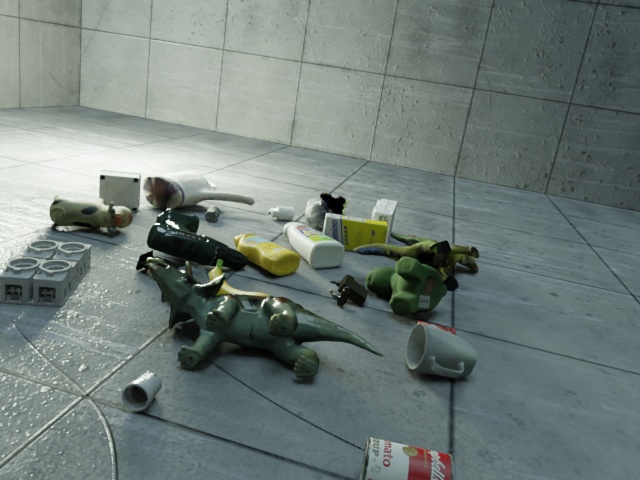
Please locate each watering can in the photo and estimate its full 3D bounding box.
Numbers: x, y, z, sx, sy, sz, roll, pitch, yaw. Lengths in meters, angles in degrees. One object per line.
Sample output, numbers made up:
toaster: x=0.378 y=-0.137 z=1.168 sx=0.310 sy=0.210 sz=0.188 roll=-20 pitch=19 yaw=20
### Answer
watering can: x=-0.395 y=-0.151 z=1.607 sx=0.349 sy=0.102 sz=0.227 roll=17 pitch=20 yaw=23

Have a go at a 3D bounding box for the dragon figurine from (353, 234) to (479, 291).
dragon figurine: x=0.257 y=0.032 z=1.368 sx=0.409 sy=0.121 sz=0.245 roll=13 pitch=8 yaw=-13

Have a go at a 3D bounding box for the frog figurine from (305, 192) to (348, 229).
frog figurine: x=0.005 y=-0.083 z=1.646 sx=0.139 sy=0.123 sz=0.157 roll=-19 pitch=-5 yaw=-41
